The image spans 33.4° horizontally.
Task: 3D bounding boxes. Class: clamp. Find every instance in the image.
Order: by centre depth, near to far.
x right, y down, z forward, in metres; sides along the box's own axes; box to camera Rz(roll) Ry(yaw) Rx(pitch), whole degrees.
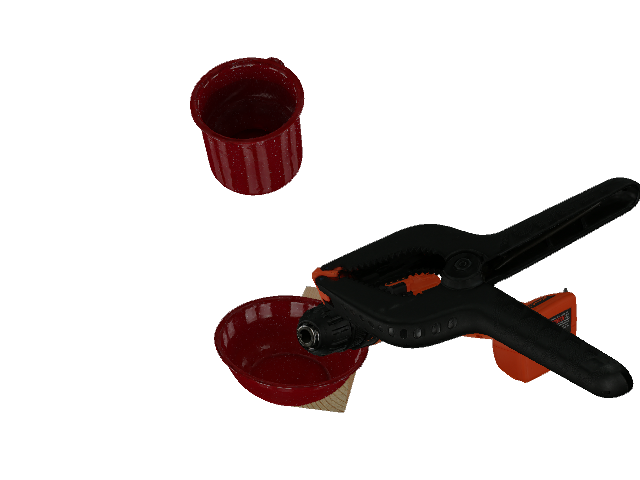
[{"bbox_3d":[0.099,0.019,0.667,0.210,0.036,0.164,3,46,26],"label":"clamp"}]

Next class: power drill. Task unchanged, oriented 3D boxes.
[{"bbox_3d":[0.097,0.067,0.865,0.188,0.057,0.184,9,17,37],"label":"power drill"}]

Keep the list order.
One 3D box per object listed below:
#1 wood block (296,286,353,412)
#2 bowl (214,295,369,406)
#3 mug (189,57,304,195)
[{"bbox_3d":[0.005,0.140,1.425,0.091,0.090,0.206,6,18,7],"label":"wood block"},{"bbox_3d":[-0.031,0.125,1.125,0.162,0.055,0.162,3,31,-2],"label":"bowl"},{"bbox_3d":[-0.054,-0.102,0.901,0.093,0.117,0.081,11,-33,11],"label":"mug"}]
